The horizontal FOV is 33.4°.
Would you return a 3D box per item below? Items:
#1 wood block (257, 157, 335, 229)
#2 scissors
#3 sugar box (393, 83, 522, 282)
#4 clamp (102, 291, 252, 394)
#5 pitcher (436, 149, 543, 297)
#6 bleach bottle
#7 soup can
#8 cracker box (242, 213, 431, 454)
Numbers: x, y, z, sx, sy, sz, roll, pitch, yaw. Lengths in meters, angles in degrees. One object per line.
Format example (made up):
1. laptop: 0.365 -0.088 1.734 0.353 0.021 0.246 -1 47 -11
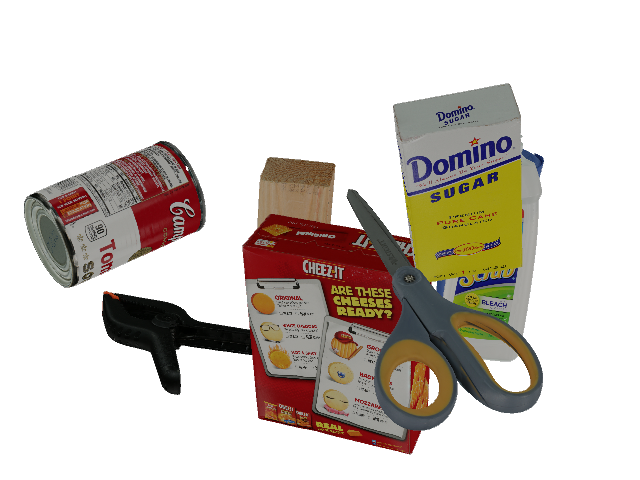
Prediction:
1. wood block: -0.036 0.006 1.383 0.090 0.206 0.090 6 24 2
2. scissors: 0.040 0.038 0.609 0.096 0.016 0.202 -28 45 -23
3. sugar box: 0.114 -0.040 0.857 0.093 0.048 0.176 -10 -39 3
4. clamp: -0.164 0.101 1.120 0.210 0.036 0.164 18 20 29
5. pitcher: 0.213 -0.007 1.448 0.149 0.243 0.145 5 23 3
6. bleach bottle: 0.188 0.005 1.189 0.103 0.251 0.068 8 17 15
7. soup can: -0.138 -0.018 0.716 0.102 0.068 0.069 -26 14 -30
8. cracker box: 0.020 0.089 1.016 0.164 0.214 0.072 10 35 18
